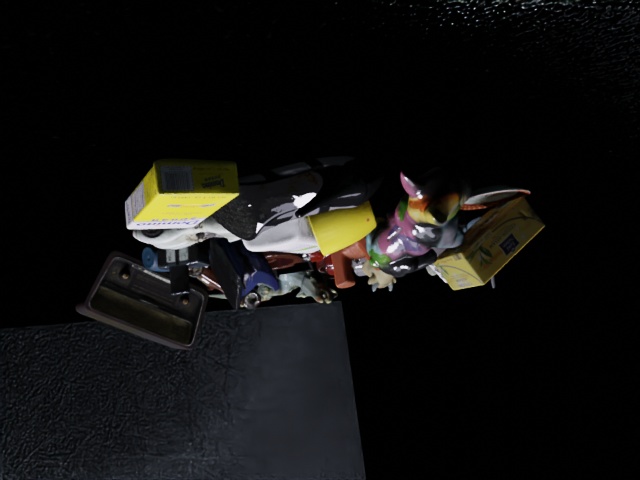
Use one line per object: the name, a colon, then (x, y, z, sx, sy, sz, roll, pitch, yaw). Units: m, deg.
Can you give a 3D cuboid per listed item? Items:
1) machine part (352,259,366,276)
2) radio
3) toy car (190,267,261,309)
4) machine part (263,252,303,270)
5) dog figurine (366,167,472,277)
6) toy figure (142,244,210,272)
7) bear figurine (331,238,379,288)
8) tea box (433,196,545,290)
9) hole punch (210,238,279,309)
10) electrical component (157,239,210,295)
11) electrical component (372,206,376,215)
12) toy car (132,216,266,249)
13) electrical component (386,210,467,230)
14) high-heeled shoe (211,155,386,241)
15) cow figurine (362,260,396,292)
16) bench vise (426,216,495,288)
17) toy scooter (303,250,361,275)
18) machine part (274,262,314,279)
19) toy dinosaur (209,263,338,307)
machine part: (0.169, 0.042, 1.348, 0.243, 0.079, 0.079, -10, 170, 22)
radio: (-0.341, 0.120, 1.058, 0.229, 0.131, 0.073, 30, 152, -31)
toy car: (-0.212, 0.087, 1.127, 0.202, 0.053, 0.089, 32, -179, -23)
machine part: (-0.122, 0.028, 1.117, 0.179, 0.056, 0.179, -8, 169, -2)
dog figurine: (0.140, -0.029, 0.807, 0.191, 0.108, 0.219, -32, 162, 9)
toy figure: (-0.254, 0.027, 1.010, 0.064, 0.057, 0.154, -7, 178, 41)
bear figurine: (0.100, 0.025, 1.067, 0.120, 0.132, 0.195, -30, 155, 22)
tea box: (0.288, 0.007, 0.922, 0.169, 0.068, 0.098, -39, -178, -19)
hole punch: (-0.127, 0.037, 0.904, 0.092, 0.142, 0.115, -20, 150, -21)
electrical component: (-0.217, 0.028, 0.859, 0.075, 0.119, 0.047, -12, 169, 11)
electrical component: (0.045, -0.036, 0.922, 0.102, 0.045, 0.078, -12, 141, 11)
toy car: (-0.177, -0.019, 0.796, 0.202, 0.056, 0.073, -10, 170, 9)
electrical component: (0.192, -0.034, 0.993, 0.115, 0.058, 0.134, -18, 166, 38)
high-heeled shoe: (-0.037, -0.067, 0.686, 0.145, 0.086, 0.249, -37, -152, -33)
cow figurine: (0.172, 0.046, 1.236, 0.085, 0.127, 0.195, 4, 163, -37)
bench vise: (0.331, 0.021, 1.175, 0.224, 0.128, 0.240, -17, -174, 10)
toy scooter: (0.040, 0.033, 1.222, 0.135, 0.075, 0.183, -11, 165, 25)
machine part: (-0.083, 0.056, 1.244, 0.139, 0.084, 0.039, 1, 143, -28)
toy dinosaur: (-0.120, 0.105, 1.417, 0.192, 0.131, 0.405, 2, 173, -41)
